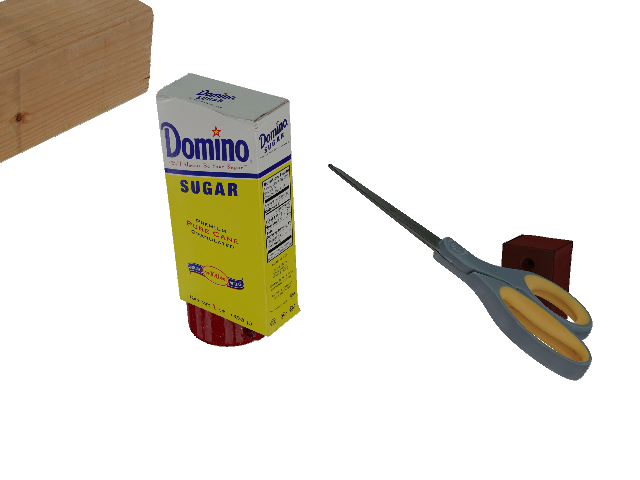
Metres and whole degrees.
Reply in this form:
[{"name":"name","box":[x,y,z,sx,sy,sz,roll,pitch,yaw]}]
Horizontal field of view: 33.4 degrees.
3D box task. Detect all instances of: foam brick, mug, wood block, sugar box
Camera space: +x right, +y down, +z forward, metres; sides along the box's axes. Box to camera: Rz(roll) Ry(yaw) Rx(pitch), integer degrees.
[{"name":"foam brick","box":[0.200,0.038,0.995,0.053,0.078,0.051,9,16,31]},{"name":"mug","box":[-0.081,0.052,1.007,0.093,0.081,0.117,-19,35,-29]},{"name":"wood block","box":[-0.247,-0.147,0.913,0.090,0.091,0.205,31,42,22]},{"name":"sugar box","box":[-0.065,-0.024,0.770,0.093,0.176,0.048,19,39,31]}]

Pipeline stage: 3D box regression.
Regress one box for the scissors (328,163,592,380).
[{"name":"scissors","box":[0.098,0.011,0.681,0.202,0.016,0.096,45,30,22]}]
